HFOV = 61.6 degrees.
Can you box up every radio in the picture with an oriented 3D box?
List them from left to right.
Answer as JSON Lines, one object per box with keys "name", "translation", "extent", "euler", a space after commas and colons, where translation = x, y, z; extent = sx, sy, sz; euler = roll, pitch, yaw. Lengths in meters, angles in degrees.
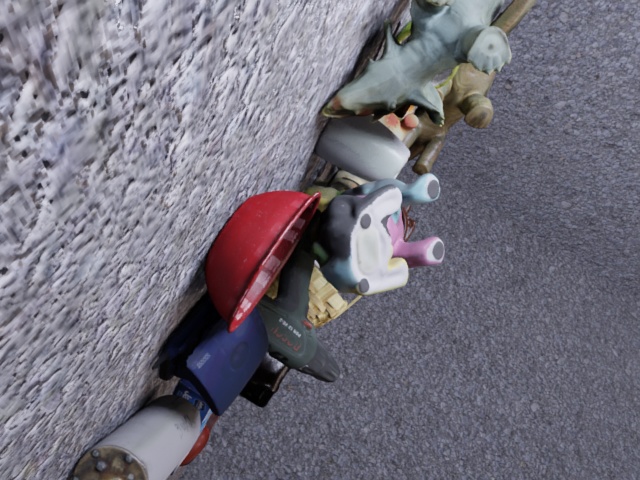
{"name": "radio", "translation": [-0.134, 0.245, 1.021], "extent": [0.073, 0.131, 0.229], "euler": [-57, 177, -25]}

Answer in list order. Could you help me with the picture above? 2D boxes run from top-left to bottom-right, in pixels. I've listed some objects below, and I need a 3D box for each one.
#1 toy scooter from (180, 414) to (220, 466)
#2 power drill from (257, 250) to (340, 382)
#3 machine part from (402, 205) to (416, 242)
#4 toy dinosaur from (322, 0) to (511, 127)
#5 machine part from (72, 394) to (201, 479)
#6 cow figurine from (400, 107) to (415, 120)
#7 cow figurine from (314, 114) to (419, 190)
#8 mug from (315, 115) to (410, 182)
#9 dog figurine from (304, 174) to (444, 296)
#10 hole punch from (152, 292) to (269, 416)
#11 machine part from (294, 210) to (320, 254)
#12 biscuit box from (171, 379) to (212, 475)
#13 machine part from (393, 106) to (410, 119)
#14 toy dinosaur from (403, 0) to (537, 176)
{"name": "toy scooter", "translation": [-0.218, 0.317, 0.986], "extent": [0.135, 0.075, 0.184], "euler": [-60, 178, 39]}
{"name": "power drill", "translation": [-0.025, 0.093, 0.833], "extent": [0.086, 0.232, 0.207], "euler": [5, -113, 50]}
{"name": "machine part", "translation": [0.104, -0.031, 1.244], "extent": [0.201, 0.201, 0.087], "euler": [-56, 174, -9]}
{"name": "toy dinosaur", "translation": [0.154, -0.281, 0.560], "extent": [0.404, 0.131, 0.192], "euler": [-62, -172, 4]}
{"name": "machine part", "translation": [-0.189, 0.227, 0.581], "extent": [0.079, 0.079, 0.243], "euler": [-57, 175, 3]}
{"name": "cow figurine", "translation": [0.133, -0.215, 1.103], "extent": [0.167, 0.068, 0.098], "euler": [-52, -179, -21]}
{"name": "cow figurine", "translation": [0.062, -0.116, 0.823], "extent": [0.195, 0.085, 0.127], "euler": [-61, -169, -25]}
{"name": "mug", "translation": [0.061, -0.119, 0.694], "extent": [0.080, 0.107, 0.109], "euler": [-57, 174, 23]}
{"name": "dog figurine", "translation": [0.031, -0.014, 0.642], "extent": [0.191, 0.108, 0.219], "euler": [-23, -164, -32]}
{"name": "hole punch", "translation": [-0.115, 0.121, 0.606], "extent": [0.142, 0.092, 0.115], "euler": [-50, 169, -34]}
{"name": "machine part", "translation": [-0.002, -0.002, 0.775], "extent": [0.039, 0.138, 0.084], "euler": [4, -121, 52]}
{"name": "biscuit box", "translation": [-0.213, 0.282, 0.847], "extent": [0.202, 0.063, 0.059], "euler": [-60, 175, 29]}
{"name": "machine part", "translation": [0.164, -0.296, 0.931], "extent": [0.179, 0.056, 0.179], "euler": [-58, 177, -5]}
{"name": "toy dinosaur", "translation": [0.225, -0.254, 0.859], "extent": [0.471, 0.105, 0.198], "euler": [-45, -163, 52]}
